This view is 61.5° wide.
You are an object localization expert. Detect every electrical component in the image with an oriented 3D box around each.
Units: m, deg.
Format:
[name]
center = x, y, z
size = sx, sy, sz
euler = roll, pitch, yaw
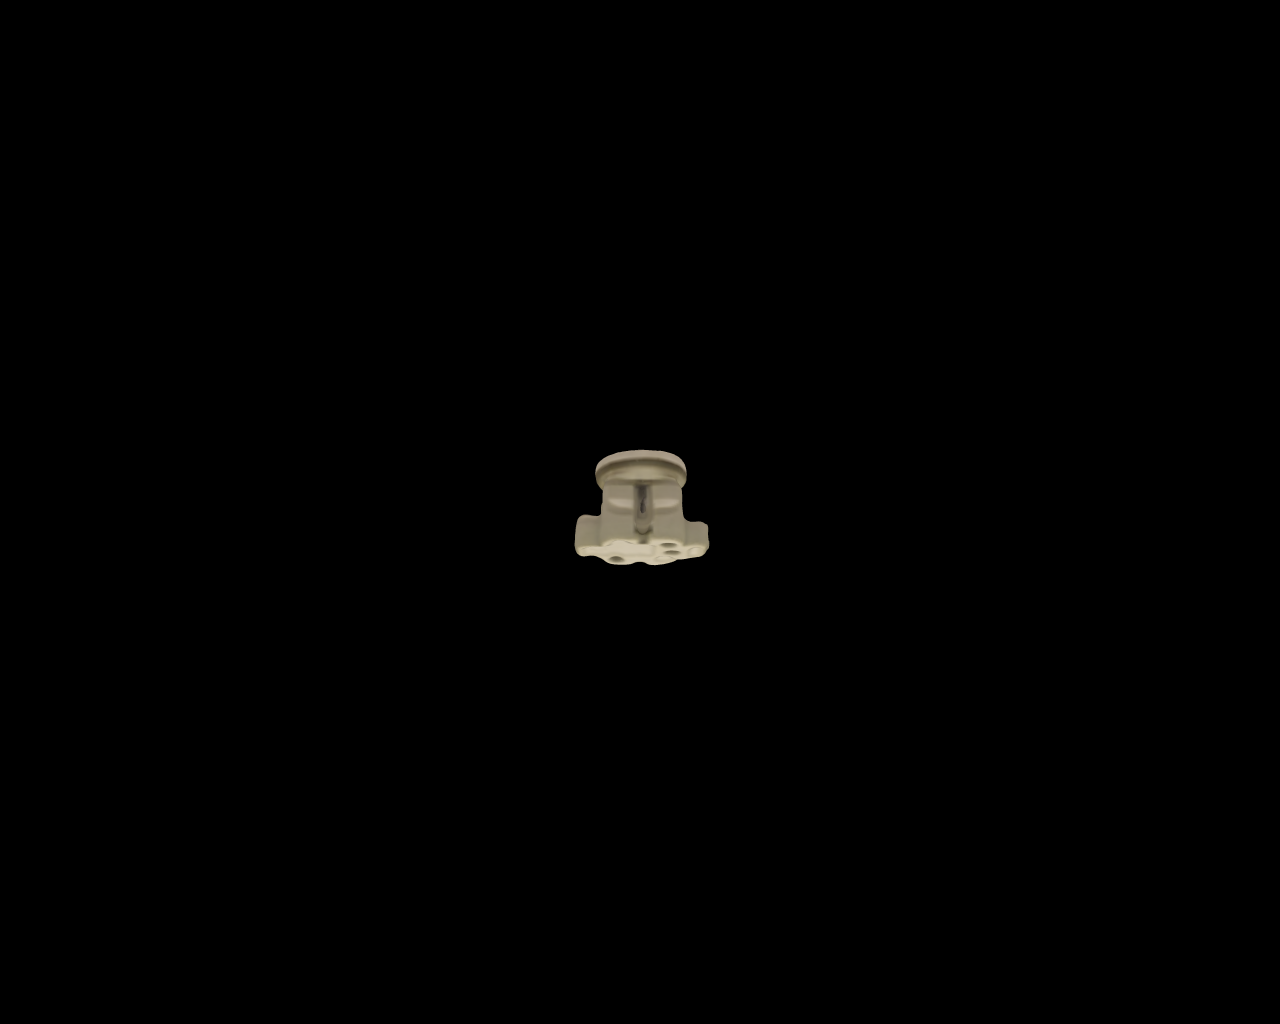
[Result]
[electrical component]
center = 0.001, -0.003, 0.650
size = 0.078, 0.057, 0.058
euler = 1, -19, -2
